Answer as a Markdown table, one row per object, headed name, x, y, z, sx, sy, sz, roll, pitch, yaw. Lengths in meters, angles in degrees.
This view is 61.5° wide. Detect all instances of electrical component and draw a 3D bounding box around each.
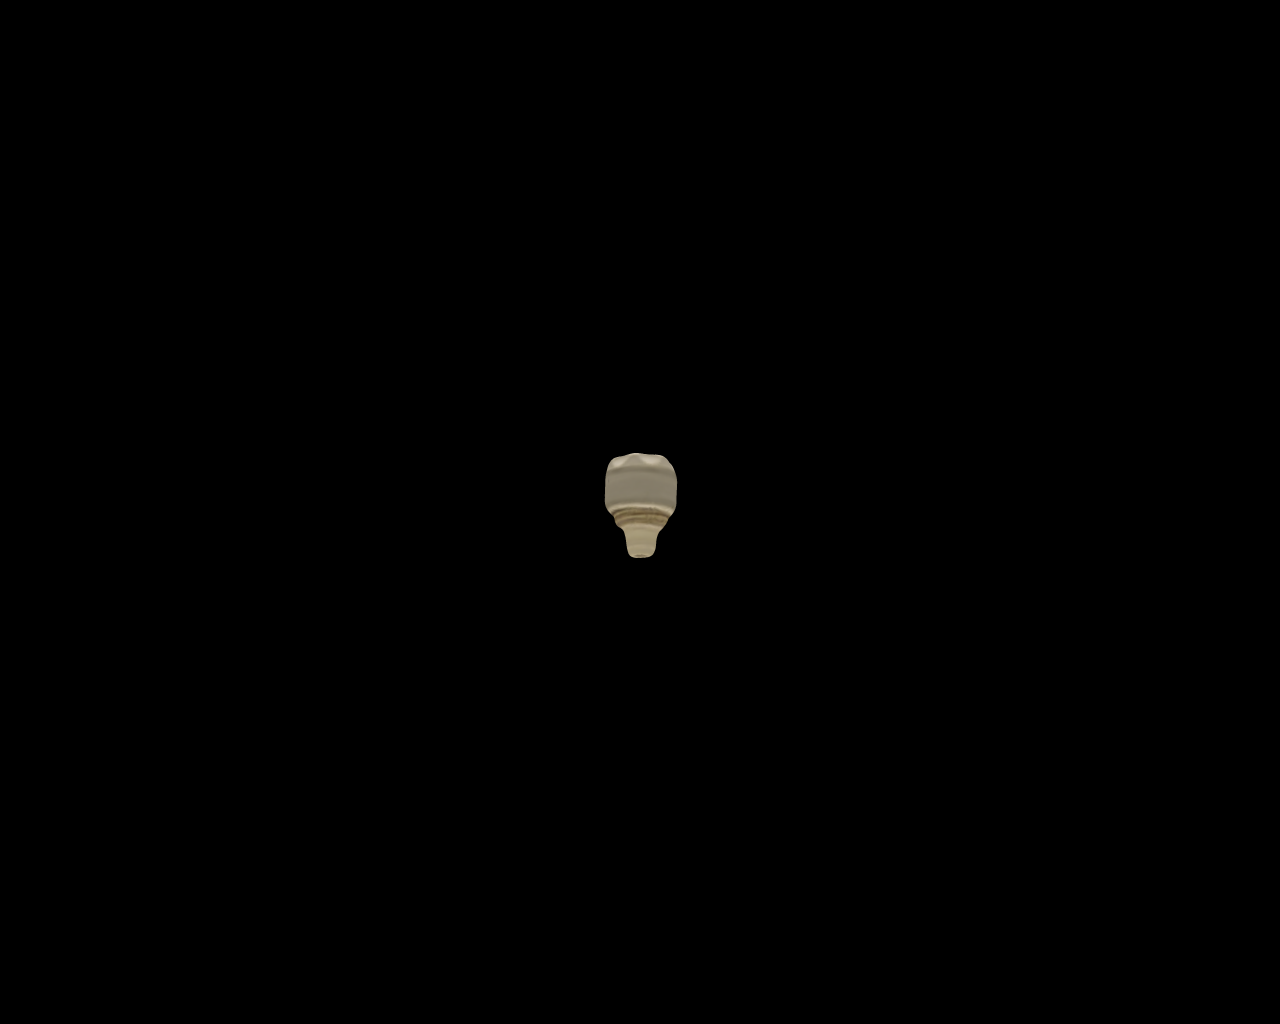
| name | x | y | z | sx | sy | sz | roll | pitch | yaw |
| --- | --- | --- | --- | --- | --- | --- | --- | --- | --- |
| electrical component | 0.001 | -0.003 | 0.650 | 0.043 | 0.062 | 0.043 | 0 | -13 | 0 |
